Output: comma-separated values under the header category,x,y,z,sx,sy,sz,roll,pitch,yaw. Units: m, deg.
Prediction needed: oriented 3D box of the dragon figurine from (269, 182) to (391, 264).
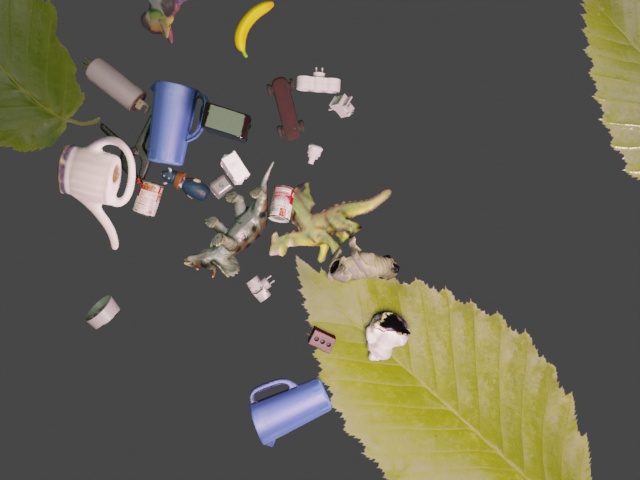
category,x,y,z,sx,sy,sz,roll,pitch,yaw
dragon figurine,0.005,-0.082,1.623,0.243,0.122,0.411,44,87,3

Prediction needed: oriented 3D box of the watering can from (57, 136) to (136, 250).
category,x,y,z,sx,sy,sz,roll,pitch,yaw
watering can,-0.679,-0.150,1.556,0.224,0.105,0.344,14,103,-2

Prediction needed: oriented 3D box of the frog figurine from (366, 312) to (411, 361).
category,x,y,z,sx,sy,sz,roll,pitch,yaw
frog figurine,0.214,0.317,1.666,0.137,0.125,0.156,3,129,-13
